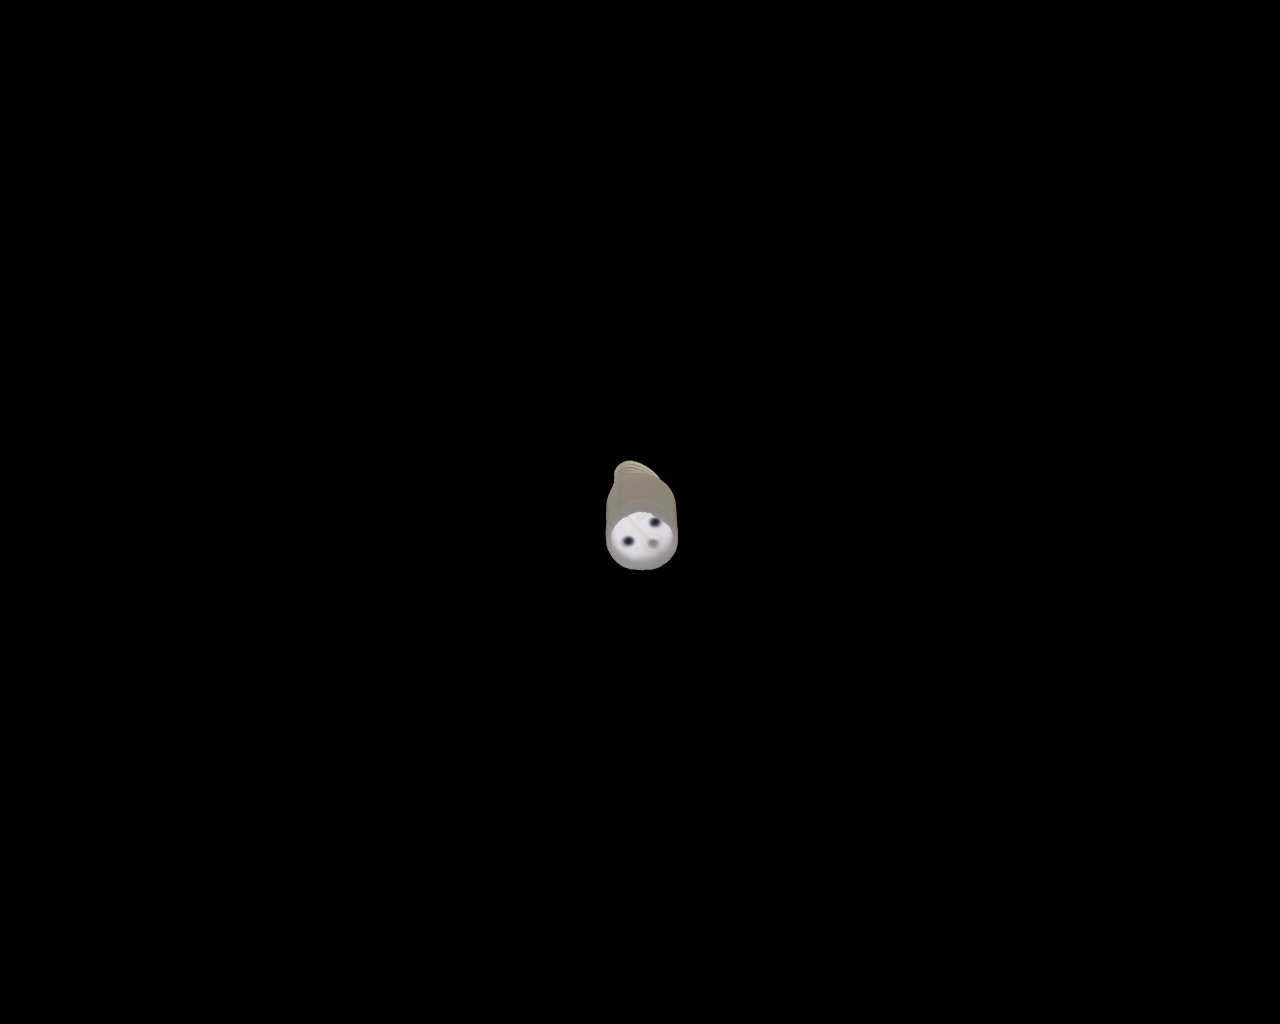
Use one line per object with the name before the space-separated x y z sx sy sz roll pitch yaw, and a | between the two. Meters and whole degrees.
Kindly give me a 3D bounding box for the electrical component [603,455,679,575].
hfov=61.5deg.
electrical component | 0.001 -0.003 0.650 0.043 0.043 0.081 0 31 0
